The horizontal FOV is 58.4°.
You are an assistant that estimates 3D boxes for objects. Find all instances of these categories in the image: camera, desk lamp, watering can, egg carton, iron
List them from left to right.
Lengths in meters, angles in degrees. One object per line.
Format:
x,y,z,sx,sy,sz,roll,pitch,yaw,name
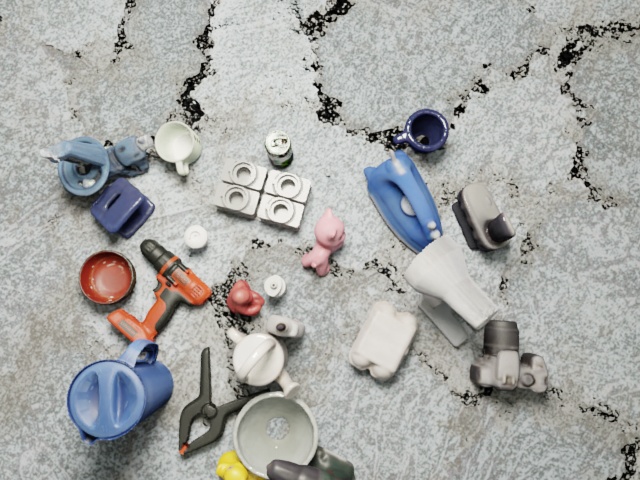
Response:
-0.110,0.233,1.103,0.173,0.194,0.101,20,83,3,watering can
0.131,0.206,1.169,0.107,0.069,0.150,27,83,4,egg carton
0.194,-0.068,1.171,0.118,0.141,0.258,-30,83,-4,iron
0.256,0.101,1.111,0.118,0.213,0.203,-41,84,-5,desk lamp
0.382,0.232,1.150,0.143,0.101,0.137,4,82,1,camera

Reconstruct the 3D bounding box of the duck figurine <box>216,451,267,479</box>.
-0.157,0.461,1.126,0.104,0.086,0.077,19,83,3,duck figurine

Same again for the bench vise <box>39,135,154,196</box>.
-0.451,-0.176,1.146,0.207,0.220,0.121,-41,84,-5,bench vise

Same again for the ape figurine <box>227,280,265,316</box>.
-0.157,0.119,1.170,0.076,0.092,0.078,-13,82,-1,ape figurine

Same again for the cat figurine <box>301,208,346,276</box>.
0.011,0.004,1.173,0.067,0.118,0.128,25,83,4,cat figurine

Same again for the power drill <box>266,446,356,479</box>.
0.010,0.454,1.065,0.229,0.208,0.076,26,83,4,power drill

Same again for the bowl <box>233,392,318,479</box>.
-0.085,0.384,1.142,0.167,0.075,0.167,0,82,0,bowl

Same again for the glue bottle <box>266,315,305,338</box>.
-0.070,0.171,1.122,0.078,0.173,0.037,12,82,2,glue bottle

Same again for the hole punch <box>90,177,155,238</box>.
-0.420,-0.069,1.196,0.101,0.091,0.109,39,84,5,hole punch

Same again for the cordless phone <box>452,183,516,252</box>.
0.341,-0.054,1.147,0.094,0.185,0.147,-26,83,-3,cordless phone

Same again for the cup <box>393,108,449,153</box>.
0.207,-0.216,1.215,0.118,0.095,0.092,-18,82,-2,cup
